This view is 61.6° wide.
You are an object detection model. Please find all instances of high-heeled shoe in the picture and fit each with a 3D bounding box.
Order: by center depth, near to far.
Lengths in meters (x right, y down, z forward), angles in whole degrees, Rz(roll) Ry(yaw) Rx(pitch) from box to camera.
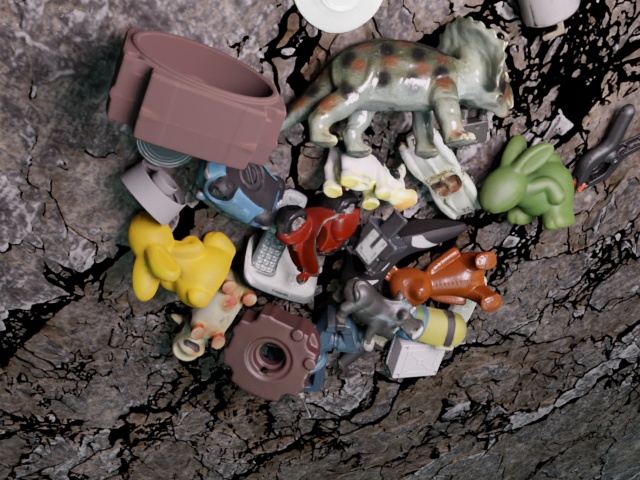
[{"bbox_3d":[0.151,0.047,0.988,0.249,0.086,0.145,-9,110,15],"label":"high-heeled shoe"}]

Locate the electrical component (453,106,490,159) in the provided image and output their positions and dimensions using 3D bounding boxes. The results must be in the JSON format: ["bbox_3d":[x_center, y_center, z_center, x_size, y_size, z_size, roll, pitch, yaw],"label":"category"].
[{"bbox_3d":[0.249,-0.180,0.890,0.063,0.021,0.093,-11,128,-7],"label":"electrical component"}]

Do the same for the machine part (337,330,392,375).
[{"bbox_3d":[0.091,0.235,1.165,0.084,0.039,0.139,28,115,-39],"label":"machine part"}]

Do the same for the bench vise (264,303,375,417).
[{"bbox_3d":[-0.008,0.229,1.072,0.224,0.129,0.240,-1,125,-12],"label":"bench vise"}]

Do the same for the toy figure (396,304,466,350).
[{"bbox_3d":[0.215,0.172,1.108,0.180,0.082,0.089,23,134,-12],"label":"toy figure"}]

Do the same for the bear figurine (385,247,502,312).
[{"bbox_3d":[0.225,0.083,1.027,0.196,0.132,0.120,-10,99,-11],"label":"bear figurine"}]

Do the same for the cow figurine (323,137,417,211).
[{"bbox_3d":[0.084,-0.104,0.871,0.167,0.098,0.068,15,150,-33],"label":"cow figurine"}]

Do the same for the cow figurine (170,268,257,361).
[{"bbox_3d":[-0.204,0.135,0.970,0.085,0.127,0.195,31,100,-27],"label":"cow figurine"}]

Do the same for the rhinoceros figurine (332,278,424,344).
[{"bbox_3d":[0.110,0.129,0.981,0.190,0.073,0.112,35,115,-28],"label":"rhinoceros figurine"}]

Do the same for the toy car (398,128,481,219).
[{"bbox_3d":[0.205,-0.110,0.900,0.073,0.056,0.201,-25,132,28],"label":"toy car"}]

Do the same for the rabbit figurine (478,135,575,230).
[{"bbox_3d":[0.348,-0.090,0.907,0.170,0.121,0.159,-4,112,-30],"label":"rabbit figurine"}]

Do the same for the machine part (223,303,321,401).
[{"bbox_3d":[-0.088,0.206,0.975,0.179,0.056,0.179,2,106,9],"label":"machine part"}]

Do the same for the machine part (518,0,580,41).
[{"bbox_3d":[0.291,-0.376,0.713,0.079,0.079,0.243,-29,127,9],"label":"machine part"}]

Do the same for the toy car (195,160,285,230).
[{"bbox_3d":[-0.132,-0.084,0.821,0.103,0.109,0.161,-6,145,37],"label":"toy car"}]

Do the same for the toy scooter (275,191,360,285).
[{"bbox_3d":[-0.002,-0.003,0.882,0.184,0.075,0.135,-21,117,-44],"label":"toy scooter"}]

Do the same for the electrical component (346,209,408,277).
[{"bbox_3d":[0.107,-0.003,0.915,0.119,0.075,0.047,-53,157,25],"label":"electrical component"}]

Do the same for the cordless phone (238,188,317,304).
[{"bbox_3d":[-0.050,0.009,0.935,0.146,0.089,0.184,23,100,-28],"label":"cordless phone"}]

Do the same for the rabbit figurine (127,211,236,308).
[{"bbox_3d":[-0.243,0.032,0.866,0.122,0.162,0.173,-33,111,27],"label":"rabbit figurine"}]

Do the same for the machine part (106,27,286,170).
[{"bbox_3d":[-0.152,-0.181,0.671,0.201,0.202,0.087,15,120,-24],"label":"machine part"}]

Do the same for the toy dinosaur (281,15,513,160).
[{"bbox_3d":[0.096,-0.217,0.760,0.405,0.131,0.192,3,83,-1],"label":"toy dinosaur"}]
